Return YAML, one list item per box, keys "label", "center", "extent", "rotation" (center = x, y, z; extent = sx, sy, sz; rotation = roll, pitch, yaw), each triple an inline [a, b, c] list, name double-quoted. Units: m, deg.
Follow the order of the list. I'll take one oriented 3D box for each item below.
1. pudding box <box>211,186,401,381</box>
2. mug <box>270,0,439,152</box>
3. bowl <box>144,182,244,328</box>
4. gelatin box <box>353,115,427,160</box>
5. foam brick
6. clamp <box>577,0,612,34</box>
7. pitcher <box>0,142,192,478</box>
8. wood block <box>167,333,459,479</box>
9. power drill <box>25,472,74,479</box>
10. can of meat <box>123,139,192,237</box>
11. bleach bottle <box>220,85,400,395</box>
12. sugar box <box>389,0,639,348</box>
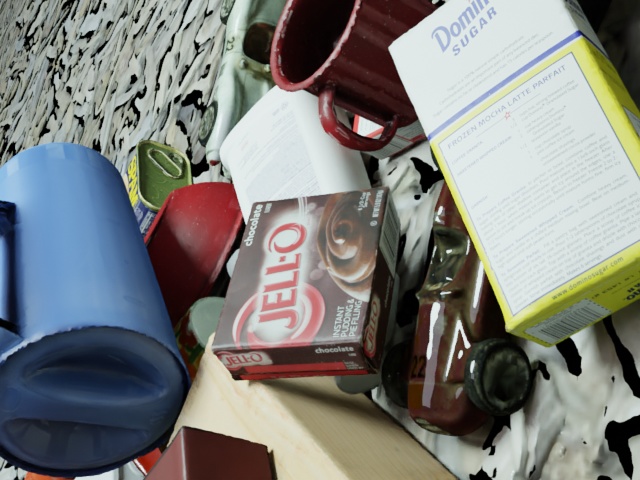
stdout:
- label: "pudding box"
  center: [-0.005, 0.025, 0.611]
  extent: [0.090, 0.039, 0.113]
  rotation: [-5, 46, 21]
- label: "mug"
  center: [0.028, -0.107, 0.642]
  extent: [0.093, 0.081, 0.117]
  rotation: [-26, 50, 49]
- label: "bowl"
  center: [-0.116, 0.011, 0.877]
  extent: [0.162, 0.055, 0.162]
  rotation: [-58, 13, 21]
- label: "gelatin box"
  center: [0.061, -0.101, 0.700]
  extent: [0.089, 0.030, 0.073]
  rotation: [-22, 54, 52]
- label: "foam brick"
  center: [-0.063, 0.143, 0.554]
  extent: [0.078, 0.052, 0.051]
  rotation: [-54, 33, 33]
- label: "clamp"
  center: [0.139, -0.147, 0.558]
  extent: [0.210, 0.036, 0.164]
  rotation: [-57, 43, 47]
- label: "pitcher"
  center: [-0.182, 0.030, 0.748]
  extent: [0.243, 0.144, 0.149]
  rotation: [-114, 24, -49]
- label: "wood block"
  center: [-0.006, 0.137, 0.609]
  extent: [0.206, 0.090, 0.090]
  rotation: [34, 104, 61]
- label: "power drill"
  center: [-0.245, 0.147, 1.066]
  extent: [0.185, 0.057, 0.187]
  rotation: [-50, 34, 35]
- label: "can of meat"
  center: [-0.167, -0.033, 1.041]
  extent: [0.084, 0.057, 0.102]
  rotation: [-55, 31, 33]
- label: "bleach bottle"
  center: [-0.005, 0.001, 0.718]
  extent: [0.103, 0.068, 0.251]
  rotation: [-45, 39, 27]
- label: "sugar box"
  center: [0.105, -0.048, 0.512]
  extent: [0.093, 0.048, 0.176]
  rotation: [-34, 55, 26]
